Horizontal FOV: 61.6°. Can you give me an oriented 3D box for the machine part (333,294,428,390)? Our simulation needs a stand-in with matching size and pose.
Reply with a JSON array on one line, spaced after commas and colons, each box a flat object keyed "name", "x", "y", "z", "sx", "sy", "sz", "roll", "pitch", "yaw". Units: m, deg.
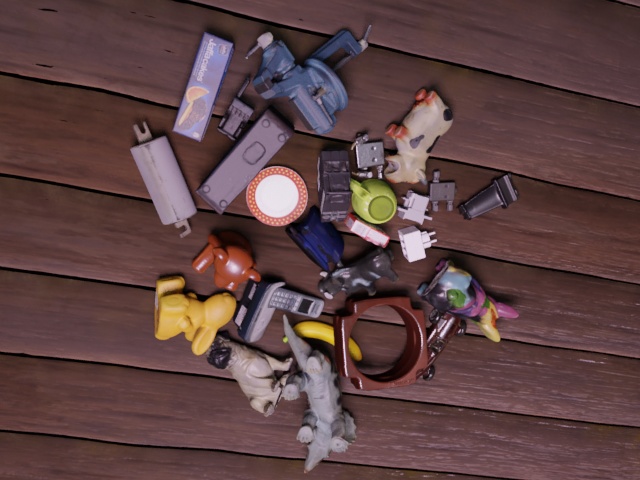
[{"name": "machine part", "x": 0.134, "y": 0.226, "z": 1.213, "sx": 0.201, "sy": 0.087, "sz": 0.201, "roll": -4, "pitch": 88, "yaw": -15}]

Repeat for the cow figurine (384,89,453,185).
[{"name": "cow figurine", "x": 0.204, "y": -0.202, "z": 1.127, "sx": 0.127, "sy": 0.086, "sz": 0.195, "roll": 37, "pitch": 92, "yaw": -20}]

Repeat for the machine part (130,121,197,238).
[{"name": "machine part", "x": -0.315, "y": -0.121, "z": 1.089, "sx": 0.079, "sy": 0.079, "sz": 0.243, "roll": -20, "pitch": 108, "yaw": -1}]

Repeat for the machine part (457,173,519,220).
[{"name": "machine part", "x": 0.377, "y": -0.089, "z": 1.206, "sx": 0.139, "sy": 0.039, "sz": 0.084, "roll": -26, "pitch": 113, "yaw": -1}]

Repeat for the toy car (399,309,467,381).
[{"name": "toy car", "x": 0.269, "y": 0.255, "z": 1.286, "sx": 0.089, "sy": 0.053, "sz": 0.202, "roll": 30, "pitch": 100, "yaw": -17}]

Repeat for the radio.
[{"name": "radio", "x": -0.148, "y": -0.160, "z": 1.069, "sx": 0.073, "sy": 0.131, "sz": 0.229, "roll": 40, "pitch": 98, "yaw": -14}]

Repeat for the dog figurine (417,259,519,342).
[{"name": "dog figurine", "x": 0.340, "y": 0.141, "z": 1.202, "sx": 0.219, "sy": 0.191, "sz": 0.108, "roll": 33, "pitch": 93, "yaw": 0}]

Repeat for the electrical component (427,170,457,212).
[{"name": "electrical component", "x": 0.272, "y": -0.109, "z": 1.194, "sx": 0.063, "sy": 0.021, "sz": 0.093, "roll": -4, "pitch": 106, "yaw": -6}]

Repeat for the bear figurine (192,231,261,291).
[{"name": "bear figurine", "x": -0.188, "y": 0.056, "z": 1.094, "sx": 0.120, "sy": 0.196, "sz": 0.132, "roll": 32, "pitch": 101, "yaw": -18}]

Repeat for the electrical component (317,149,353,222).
[{"name": "electrical component", "x": 0.027, "y": -0.119, "z": 1.102, "sx": 0.058, "sy": 0.114, "sz": 0.134, "roll": -1, "pitch": 63, "yaw": -8}]

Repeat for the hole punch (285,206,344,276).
[{"name": "hole punch", "x": -0.002, "y": -0.003, "z": 1.147, "sx": 0.092, "sy": 0.116, "sz": 0.142, "roll": -39, "pitch": 107, "yaw": -3}]

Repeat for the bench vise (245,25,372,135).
[{"name": "bench vise", "x": -0.008, "y": -0.336, "z": 1.048, "sx": 0.240, "sy": 0.129, "sz": 0.223, "roll": -43, "pitch": 98, "yaw": -15}]

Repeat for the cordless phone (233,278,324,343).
[{"name": "cordless phone", "x": -0.088, "y": 0.167, "z": 1.204, "sx": 0.184, "sy": 0.089, "sz": 0.146, "roll": 20, "pitch": 97, "yaw": -31}]

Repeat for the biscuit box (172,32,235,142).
[{"name": "biscuit box", "x": -0.229, "y": -0.299, "z": 1.055, "sx": 0.063, "sy": 0.059, "sz": 0.202, "roll": 19, "pitch": 103, "yaw": -12}]

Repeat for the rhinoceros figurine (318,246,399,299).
[{"name": "rhinoceros figurine", "x": 0.080, "y": 0.079, "z": 1.172, "sx": 0.190, "sy": 0.073, "sz": 0.112, "roll": -29, "pitch": 150, "yaw": 34}]

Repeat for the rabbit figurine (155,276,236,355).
[{"name": "rabbit figurine", "x": -0.266, "y": 0.164, "z": 1.163, "sx": 0.173, "sy": 0.122, "sz": 0.162, "roll": -5, "pitch": 110, "yaw": -26}]

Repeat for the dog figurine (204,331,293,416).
[{"name": "dog figurine", "x": -0.175, "y": 0.308, "z": 1.235, "sx": 0.191, "sy": 0.121, "sz": 0.172, "roll": 20, "pitch": 116, "yaw": 10}]

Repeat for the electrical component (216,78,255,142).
[{"name": "electrical component", "x": -0.158, "y": -0.259, "z": 1.071, "sx": 0.048, "sy": 0.075, "sz": 0.119, "roll": 32, "pitch": 97, "yaw": -15}]

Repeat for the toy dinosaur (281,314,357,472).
[{"name": "toy dinosaur", "x": -0.004, "y": 0.337, "z": 1.223, "sx": 0.131, "sy": 0.192, "sz": 0.404, "roll": -8, "pitch": 97, "yaw": 7}]

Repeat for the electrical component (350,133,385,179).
[{"name": "electrical component", "x": 0.101, "y": -0.177, "z": 1.141, "sx": 0.078, "sy": 0.045, "sz": 0.102, "roll": -2, "pitch": 106, "yaw": -5}]
